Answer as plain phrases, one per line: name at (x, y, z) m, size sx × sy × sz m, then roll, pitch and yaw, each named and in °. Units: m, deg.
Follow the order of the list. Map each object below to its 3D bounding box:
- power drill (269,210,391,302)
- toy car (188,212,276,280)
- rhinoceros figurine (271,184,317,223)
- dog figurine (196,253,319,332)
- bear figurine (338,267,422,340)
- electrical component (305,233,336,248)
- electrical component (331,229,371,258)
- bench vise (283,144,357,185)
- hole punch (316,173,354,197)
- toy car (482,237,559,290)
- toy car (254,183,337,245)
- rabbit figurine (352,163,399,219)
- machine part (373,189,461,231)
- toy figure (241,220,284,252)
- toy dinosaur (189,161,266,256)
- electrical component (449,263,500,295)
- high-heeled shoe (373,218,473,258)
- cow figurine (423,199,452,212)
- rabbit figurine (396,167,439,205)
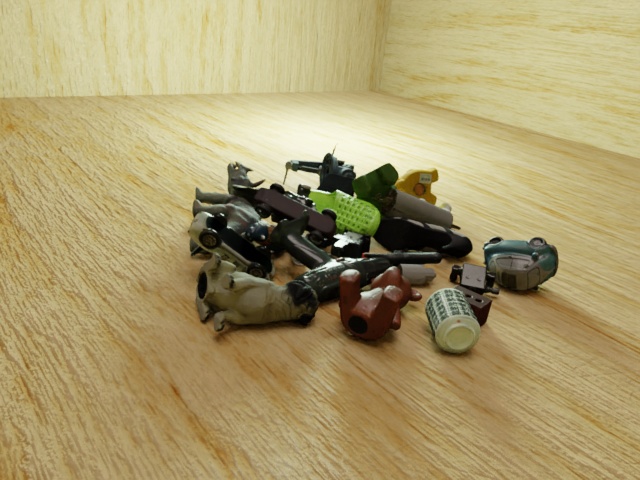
power drill at (0.009, 0.033, 1.116) m, size 0.232 × 0.086 × 0.207 m, roll -24°, pitch 63°, yaw -39°
toy car at (-0.172, 0.017, 1.081) m, size 0.201 × 0.056 × 0.073 m, roll 38°, pitch 32°, yaw -21°
rhinoceros figurine at (-0.064, -0.075, 1.336) m, size 0.112 × 0.073 × 0.190 m, roll 1°, pitch 39°, yaw 7°
dog figurine at (-0.115, 0.098, 0.981) m, size 0.190 × 0.121 × 0.173 m, roll 7°, pitch 23°, yaw -35°
bear figurine at (0.118, 0.095, 0.986) m, size 0.120 × 0.131 × 0.196 m, roll 24°, pitch 35°, yaw 24°
electrical component at (-0.003, -0.004, 1.305) m, size 0.063 × 0.021 × 0.094 m, roll 19°, pitch 27°, yaw 28°
electrical component at (0.065, 0.017, 1.241) m, size 0.075 × 0.047 × 0.119 m, roll 14°, pitch 25°, yaw 19°
bench vise at (0.003, -0.222, 1.681) m, size 0.240 × 0.128 × 0.224 m, roll 6°, pitch 24°, yaw -19°
hole punch at (0.048, -0.111, 1.505) m, size 0.142 × 0.092 × 0.116 m, roll 21°, pitch 57°, yaw 26°
toy car at (0.433, 0.057, 1.181) m, size 0.162 × 0.109 × 0.103 m, roll 8°, pitch 40°, yaw 27°
toy car at (-0.057, -0.059, 1.238) m, size 0.202 × 0.053 × 0.089 m, roll 25°, pitch 58°, yaw 3°
rabbit figurine at (0.157, -0.096, 1.427) m, size 0.121 × 0.170 × 0.159 m, roll -26°, pitch -1°, yaw -11°
machine part at (0.243, -0.065, 1.347) m, size 0.243 × 0.079 × 0.079 m, roll 19°, pitch 20°, yaw -16°
toy figure at (-0.118, -0.010, 1.178) m, size 0.064 × 0.058 × 0.154 m, roll -17°, pitch -18°, yaw 16°
toy dinosaur at (-0.200, -0.046, 1.250) m, size 0.192 × 0.131 × 0.405 m, roll 1°, pitch 31°, yaw -10°
electrical component at (0.334, 0.085, 1.164) m, size 0.102 × 0.045 × 0.078 m, roll 6°, pitch 52°, yaw 7°
high-heeled shoe at (0.248, -0.011, 1.325) m, size 0.249 × 0.086 × 0.145 m, roll 20°, pitch 17°, yaw 31°
cow figurine at (0.272, -0.064, 1.460) m, size 0.167 × 0.068 × 0.098 m, roll 10°, pitch 30°, yaw 12°
rabbit figurine at (0.269, -0.157, 1.645) m, size 0.162 × 0.121 × 0.173 m, roll -6°, pitch 11°, yaw -4°
